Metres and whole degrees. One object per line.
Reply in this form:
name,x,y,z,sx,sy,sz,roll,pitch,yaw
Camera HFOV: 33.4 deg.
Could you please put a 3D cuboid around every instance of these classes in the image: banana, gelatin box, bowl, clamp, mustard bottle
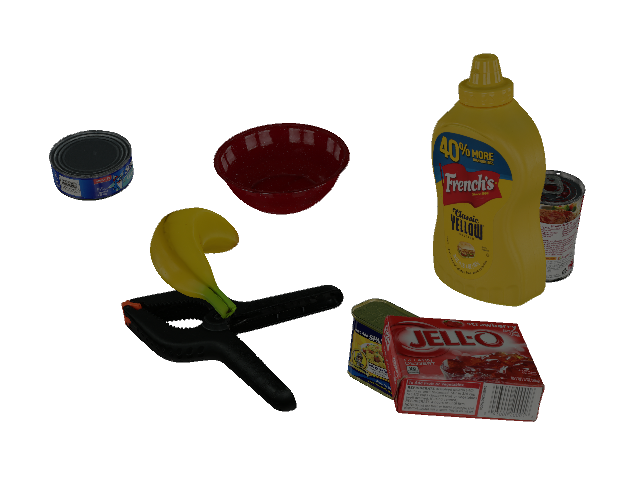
banana,-0.094,0.007,0.797,0.037,0.069,0.198,-39,14,9
gelatin box,0.085,0.077,0.660,0.089,0.030,0.073,5,25,-6
bowl,-0.045,-0.078,1.276,0.162,0.055,0.162,-2,35,1
clamp,-0.093,0.091,1.013,0.210,0.036,0.164,4,36,9
mustard bottle,0.129,-0.049,0.826,0.058,0.192,0.096,-22,30,-34

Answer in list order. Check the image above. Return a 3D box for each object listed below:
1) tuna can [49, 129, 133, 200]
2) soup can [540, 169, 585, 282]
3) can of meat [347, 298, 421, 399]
tuna can,-0.241,-0.080,1.129,0.086,0.034,0.086,0,40,0
soup can,0.242,-0.015,1.138,0.068,0.102,0.068,-1,34,0
can of meat,0.080,0.126,1.215,0.102,0.084,0.057,26,32,36
